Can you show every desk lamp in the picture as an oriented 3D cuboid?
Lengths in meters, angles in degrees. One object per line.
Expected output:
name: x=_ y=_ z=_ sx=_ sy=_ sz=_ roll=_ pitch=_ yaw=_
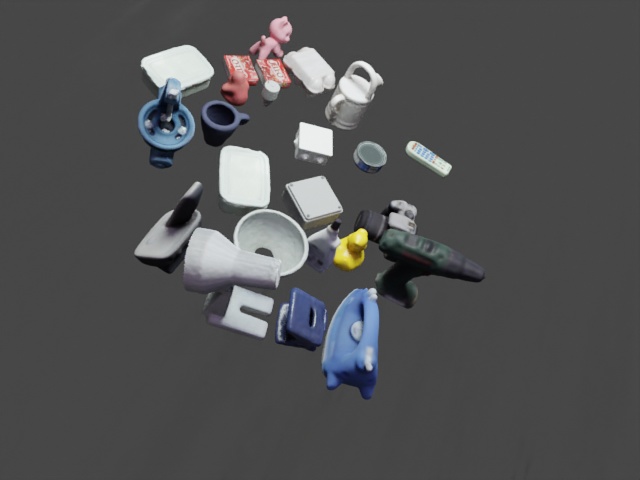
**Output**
desk lamp: x=-0.167 y=0.081 z=1.099 sx=0.203 sy=0.213 sz=0.118 roll=19 pitch=54 yaw=-11

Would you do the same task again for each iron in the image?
iron: x=0.086 y=0.186 z=1.187 sx=0.119 sy=0.141 sz=0.258 roll=17 pitch=55 yaw=-12

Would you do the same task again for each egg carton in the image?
egg carton: x=-0.029 y=-0.468 z=1.595 sx=0.107 sy=0.069 sz=0.150 roll=-32 pitch=76 yaw=-35

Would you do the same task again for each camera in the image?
camera: x=0.161 y=-0.040 z=1.388 sx=0.137 sy=0.100 sz=0.143 roll=21 pitch=54 yaw=-10

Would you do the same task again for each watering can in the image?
watering can: x=0.096 y=-0.396 z=1.525 sx=0.101 sy=0.194 sz=0.173 roll=32 pitch=53 yaw=-1

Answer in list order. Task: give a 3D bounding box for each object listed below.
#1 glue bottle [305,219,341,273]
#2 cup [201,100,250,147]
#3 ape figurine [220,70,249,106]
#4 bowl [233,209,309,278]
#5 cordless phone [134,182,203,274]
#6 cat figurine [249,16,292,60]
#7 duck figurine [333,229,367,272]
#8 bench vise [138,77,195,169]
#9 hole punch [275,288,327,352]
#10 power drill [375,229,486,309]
glue bottle: x=0.011 y=0.004 z=1.250 sx=0.078 sy=0.173 sz=0.037 roll=41 pitch=53 yaw=5
cup: x=-0.232 y=-0.270 z=1.367 sx=0.118 sy=0.095 sz=0.091 roll=-7 pitch=63 yaw=-27
ape figurine: x=-0.211 y=-0.393 z=1.455 sx=0.078 sy=0.092 sz=0.076 roll=-10 pitch=64 yaw=-28
bowl: x=-0.113 y=0.021 z=1.247 sx=0.168 sy=0.074 sz=0.167 roll=11 pitch=56 yaw=-17
cordless phone: x=-0.291 y=-0.031 z=1.134 sx=0.094 sy=0.185 sz=0.148 roll=29 pitch=53 yaw=-4
cat figurine: x=-0.127 y=-0.563 z=1.583 sx=0.067 sy=0.117 sz=0.128 roll=43 pitch=53 yaw=7
duck figurine: x=0.077 y=0.017 z=1.325 sx=0.077 sy=0.086 sz=0.105 roll=34 pitch=53 yaw=0
bench vise: x=-0.343 y=-0.294 z=1.256 sx=0.122 sy=0.219 sz=0.207 roll=-9 pitch=64 yaw=-27
hole punch: x=-0.032 y=0.163 z=1.183 sx=0.101 sy=0.091 sz=0.108 roll=15 pitch=55 yaw=-14
power drill: x=0.221 y=0.069 z=1.277 sx=0.230 sy=0.208 sz=0.076 roll=27 pitch=53 yaw=-5
